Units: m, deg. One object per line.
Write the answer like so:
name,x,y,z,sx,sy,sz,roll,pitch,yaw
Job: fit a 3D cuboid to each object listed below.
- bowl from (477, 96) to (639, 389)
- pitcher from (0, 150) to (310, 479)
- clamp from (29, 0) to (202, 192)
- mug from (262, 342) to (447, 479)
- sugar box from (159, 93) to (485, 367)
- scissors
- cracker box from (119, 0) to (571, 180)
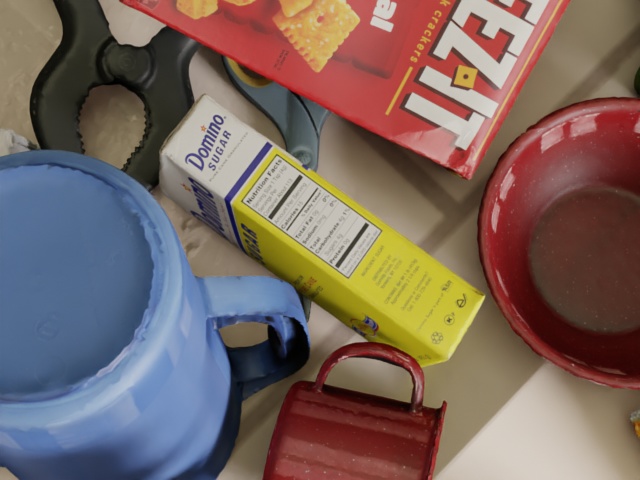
bowl,0.165,0.005,0.595,0.162,0.055,0.162,0,76,1
pitcher,-0.096,0.051,0.492,0.145,0.243,0.149,30,72,8
clamp,-0.121,-0.108,0.611,0.164,0.036,0.210,18,90,-14
mug,0.019,0.109,0.550,0.081,0.093,0.117,12,104,8
sugar box,-0.004,0.001,0.565,0.176,0.093,0.048,33,77,0
scissors,-0.028,-0.057,0.634,0.096,0.016,0.201,14,77,6
cracker box,0.023,-0.152,0.570,0.213,0.072,0.164,26,101,-12
